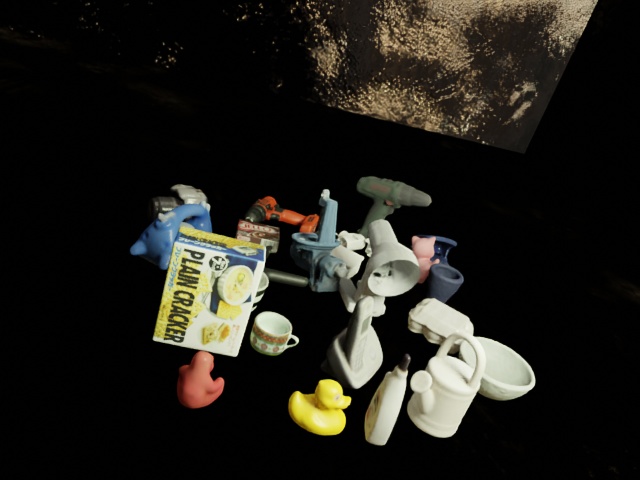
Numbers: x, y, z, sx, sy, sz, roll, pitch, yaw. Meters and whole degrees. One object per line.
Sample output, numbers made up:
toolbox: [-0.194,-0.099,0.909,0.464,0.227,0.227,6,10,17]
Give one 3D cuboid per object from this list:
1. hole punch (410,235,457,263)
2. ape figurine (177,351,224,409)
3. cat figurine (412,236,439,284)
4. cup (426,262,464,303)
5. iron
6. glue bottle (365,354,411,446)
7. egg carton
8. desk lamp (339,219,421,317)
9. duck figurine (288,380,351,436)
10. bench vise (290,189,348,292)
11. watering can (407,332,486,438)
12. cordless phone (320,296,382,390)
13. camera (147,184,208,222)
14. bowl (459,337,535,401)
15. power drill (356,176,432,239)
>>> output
hole punch: [0.347,0.013,1.751,0.109,0.091,0.101,12,26,-15]
ape figurine: [-0.195,0.222,0.933,0.077,0.092,0.076,28,26,19]
cat figurine: [0.297,0.047,1.613,0.067,0.118,0.127,8,27,-23]
cup: [0.319,0.116,1.514,0.091,0.095,0.118,19,25,0]
iron: [-0.307,-0.027,1.305,0.118,0.141,0.259,25,25,13]
glue bottle: [0.119,0.263,0.975,0.037,0.173,0.078,15,25,-7]
egg carton: [0.284,0.200,1.347,0.150,0.069,0.107,29,26,20]
desk lamp: [0.130,0.073,1.325,0.118,0.213,0.202,9,27,-21]
duck figurine: [0.003,0.274,0.973,0.104,0.086,0.077,19,25,0]
bench vise: [0.021,0.003,1.383,0.206,0.220,0.122,35,29,31]
watering can: [0.235,0.258,1.043,0.100,0.194,0.173,31,27,24]
cordless phone: [0.085,0.181,1.104,0.094,0.185,0.148,28,26,19]
camera: [-0.362,-0.089,1.442,0.137,0.101,0.142,1,30,-33]
bowl: [0.363,0.286,1.220,0.167,0.075,0.167,16,25,-7]
power drill: [0.198,-0.084,1.704,0.229,0.208,0.076,29,27,21]
